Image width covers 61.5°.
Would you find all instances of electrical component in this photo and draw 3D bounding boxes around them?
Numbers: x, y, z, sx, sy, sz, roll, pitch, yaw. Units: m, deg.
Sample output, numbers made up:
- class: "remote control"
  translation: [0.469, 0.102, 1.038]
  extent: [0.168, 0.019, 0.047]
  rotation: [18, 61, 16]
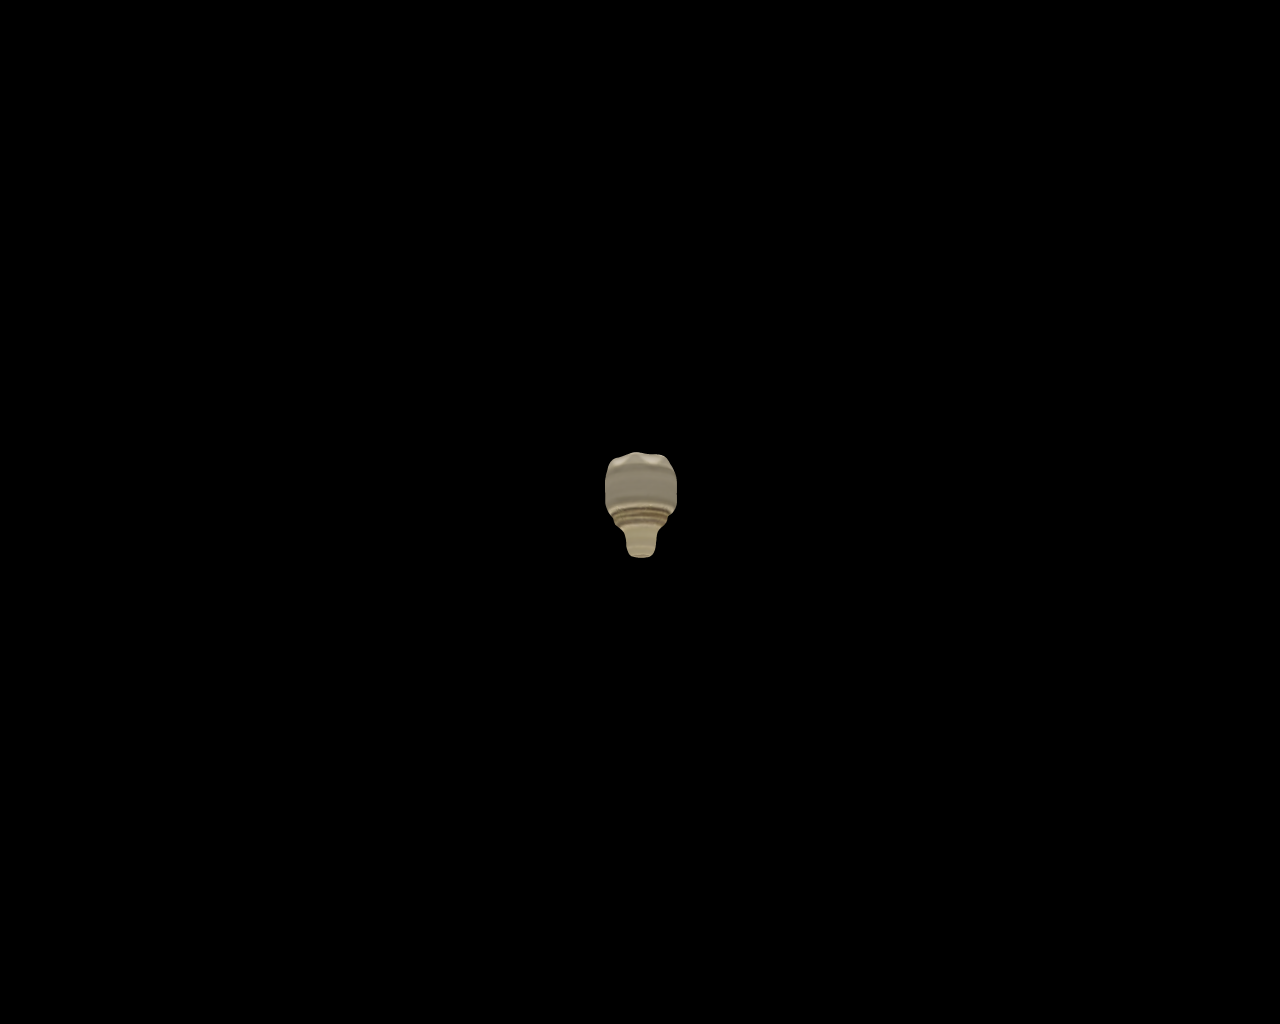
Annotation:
- class: "electrical component"
  translation: [0.001, -0.003, 0.650]
  extent: [0.043, 0.062, 0.043]
  rotation: [0, -14, 0]
